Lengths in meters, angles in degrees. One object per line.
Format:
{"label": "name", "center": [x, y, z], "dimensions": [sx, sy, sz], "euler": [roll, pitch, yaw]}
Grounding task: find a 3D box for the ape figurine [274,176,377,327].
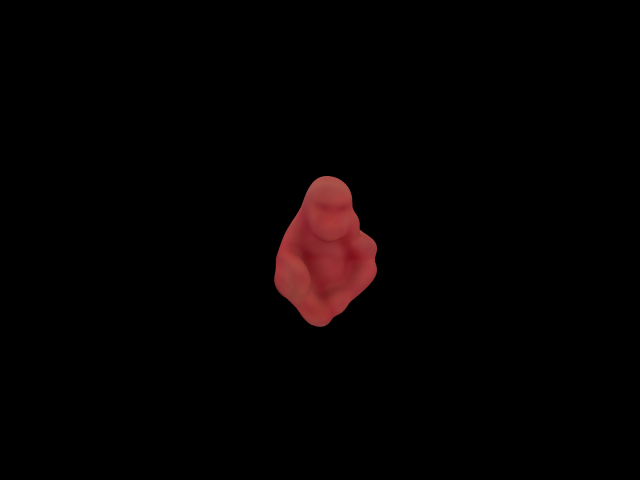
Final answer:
{"label": "ape figurine", "center": [0.004, 0.001, 0.400], "dimensions": [0.078, 0.092, 0.076], "euler": [-6, 23, -14]}
